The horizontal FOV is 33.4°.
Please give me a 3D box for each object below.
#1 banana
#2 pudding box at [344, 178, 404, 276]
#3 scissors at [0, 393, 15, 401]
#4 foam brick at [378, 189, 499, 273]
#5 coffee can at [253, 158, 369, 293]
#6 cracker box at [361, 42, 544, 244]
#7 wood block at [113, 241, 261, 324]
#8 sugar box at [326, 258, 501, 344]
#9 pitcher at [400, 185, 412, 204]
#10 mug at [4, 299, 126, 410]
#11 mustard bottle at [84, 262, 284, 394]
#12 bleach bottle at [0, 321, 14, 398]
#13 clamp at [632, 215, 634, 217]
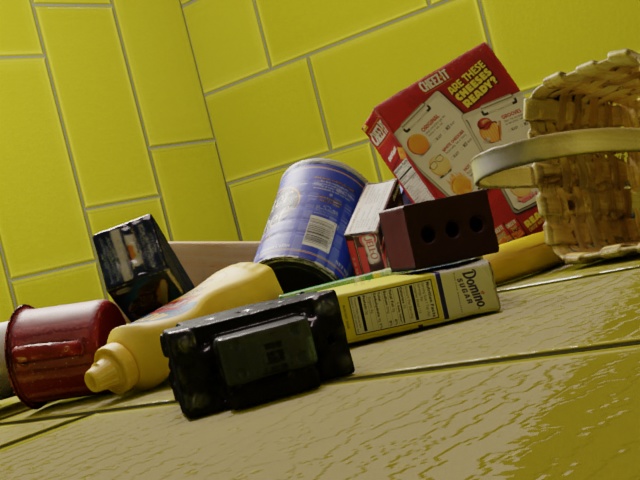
[{"bbox_3d":[0.195,0.020,1.056,0.197,0.037,0.070,-13,-14,-44],"label":"banana"},{"bbox_3d":[0.060,0.005,1.043,0.039,0.090,0.113,-6,28,16],"label":"pudding box"},{"bbox_3d":[-0.240,0.137,1.131,0.201,0.016,0.096,-14,-1,-19],"label":"scissors"},{"bbox_3d":[0.095,-0.007,0.855,0.078,0.053,0.051,-12,0,-21],"label":"foam brick"},{"bbox_3d":[-0.007,0.001,1.078,0.103,0.102,0.140,-14,41,30],"label":"coffee can"},{"bbox_3d":[0.173,-0.087,1.183,0.164,0.214,0.072,-32,-7,-20],"label":"cracker box"},{"bbox_3d":[-0.120,0.045,1.175,0.206,0.090,0.091,0,0,-6],"label":"wood block"},{"bbox_3d":[0.050,0.052,0.857,0.176,0.048,0.093,-15,0,1],"label":"sugar box"},{"bbox_3d":[0.130,-0.010,1.322,0.145,0.149,0.243,-57,9,-13],"label":"pitcher"},{"bbox_3d":[-0.219,0.095,0.920,0.081,0.093,0.117,-9,-9,11],"label":"mug"},{"bbox_3d":[-0.122,0.080,0.906,0.096,0.058,0.191,-17,9,43],"label":"mustard bottle"},{"bbox_3d":[-0.303,0.117,1.034,0.103,0.068,0.250,-42,-15,31],"label":"bleach bottle"},{"bbox_3d":[0.335,-0.019,1.203,0.210,0.036,0.164,-18,1,17],"label":"clamp"}]
